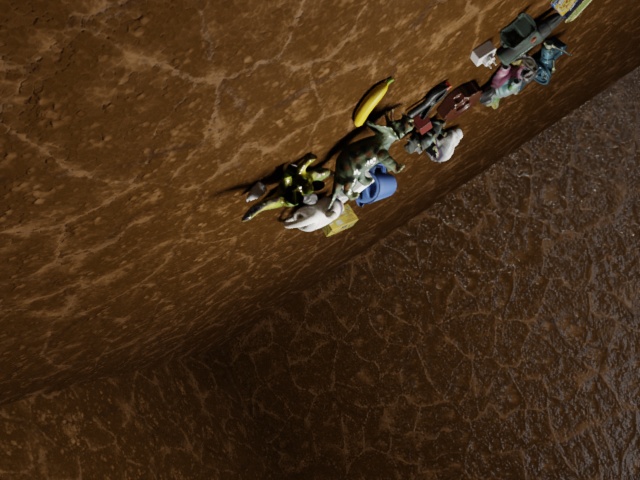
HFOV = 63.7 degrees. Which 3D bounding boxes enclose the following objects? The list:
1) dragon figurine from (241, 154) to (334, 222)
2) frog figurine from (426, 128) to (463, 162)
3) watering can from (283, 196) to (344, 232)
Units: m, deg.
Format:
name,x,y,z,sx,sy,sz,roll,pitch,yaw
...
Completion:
name,x,y,z,sx,sy,sz,roll,pitch,yaw
dragon figurine,-0.108,-0.144,1.655,0.415,0.122,0.239,-33,178,-24
frog figurine,0.563,-0.416,2.264,0.160,0.125,0.134,-18,144,-11
watering can,0.006,-0.100,1.977,0.227,0.103,0.346,-27,-168,-38
